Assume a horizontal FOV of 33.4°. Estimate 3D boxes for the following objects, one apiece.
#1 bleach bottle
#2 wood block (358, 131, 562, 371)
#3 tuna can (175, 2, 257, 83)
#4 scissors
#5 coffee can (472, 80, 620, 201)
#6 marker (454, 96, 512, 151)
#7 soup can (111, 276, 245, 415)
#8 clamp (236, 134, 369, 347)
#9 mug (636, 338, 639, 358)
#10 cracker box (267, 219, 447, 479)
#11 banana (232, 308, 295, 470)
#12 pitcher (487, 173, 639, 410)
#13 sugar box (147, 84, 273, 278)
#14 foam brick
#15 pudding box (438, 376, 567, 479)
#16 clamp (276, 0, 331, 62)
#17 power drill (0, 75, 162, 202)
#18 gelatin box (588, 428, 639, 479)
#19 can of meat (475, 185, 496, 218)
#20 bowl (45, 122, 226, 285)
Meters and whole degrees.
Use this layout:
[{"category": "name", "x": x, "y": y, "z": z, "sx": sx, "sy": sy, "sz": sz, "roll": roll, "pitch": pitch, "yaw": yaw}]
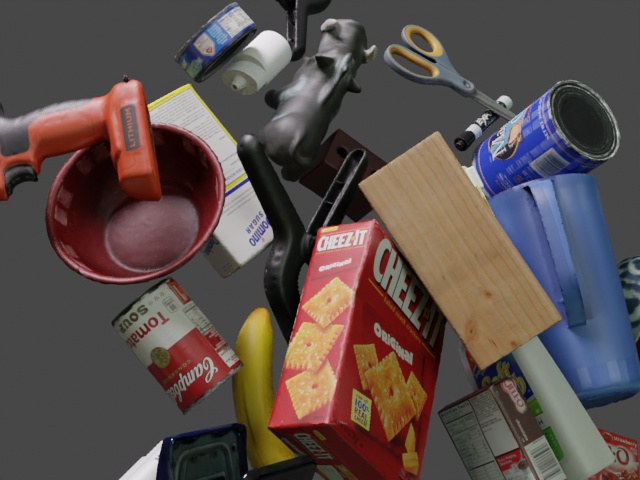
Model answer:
[{"category": "bleach bottle", "x": 0.192, "y": 0.139, "z": 1.091, "sx": 0.067, "sy": 0.103, "sz": 0.251, "roll": -13, "pitch": 66, "yaw": -44}, {"category": "wood block", "x": 0.133, "y": 0.008, "z": 1.013, "sx": 0.206, "sy": 0.090, "sz": 0.090, "roll": 57, "pitch": 8, "yaw": 3}, {"category": "tuna can", "x": -0.104, "y": -0.198, "z": 1.079, "sx": 0.034, "sy": 0.086, "sz": 0.086, "roll": 47, "pitch": 50, "yaw": -4}, {"category": "scissors", "x": 0.169, "y": -0.200, "z": 1.287, "sx": 0.201, "sy": 0.016, "sz": 0.096, "roll": 19, "pitch": 52, "yaw": -16}, {"category": "coffee can", "x": 0.256, "y": -0.103, "z": 1.222, "sx": 0.102, "sy": 0.141, "sz": 0.103, "roll": 15, "pitch": 58, "yaw": -26}, {"category": "marker", "x": 0.196, "y": -0.140, "z": 1.282, "sx": 0.020, "sy": 0.020, "sz": 0.120, "roll": 49, "pitch": 50, "yaw": -1}, {"category": "soup can", "x": -0.123, "y": 0.091, "z": 0.922, "sx": 0.102, "sy": 0.069, "sz": 0.068, "roll": 51, "pitch": 50, "yaw": 2}, {"category": "clamp", "x": -0.007, "y": 0.001, "z": 1.023, "sx": 0.164, "sy": 0.036, "sz": 0.210, "roll": -7, "pitch": 94, "yaw": -44}, {"category": "mug", "x": 0.406, "y": 0.149, "z": 1.227, "sx": 0.081, "sy": 0.093, "sz": 0.117, "roll": 14, "pitch": 96, "yaw": -21}, {"category": "cracker box", "x": 0.044, "y": 0.114, "z": 0.973, "sx": 0.164, "sy": 0.072, "sz": 0.213, "roll": 50, "pitch": 43, "yaw": -40}, {"category": "banana", "x": -0.047, "y": 0.156, "z": 0.960, "sx": 0.069, "sy": 0.037, "sz": 0.198, "roll": 2, "pitch": 65, "yaw": -53}, {"category": "pitcher", "x": 0.262, "y": 0.056, "z": 1.144, "sx": 0.149, "sy": 0.145, "sz": 0.243, "roll": 1, "pitch": 68, "yaw": -36}, {"category": "sugar box", "x": -0.110, "y": -0.057, "z": 1.026, "sx": 0.093, "sy": 0.048, "sz": 0.176, "roll": -38, "pitch": 93, "yaw": -39}, {"category": "foam brick", "x": 0.029, "y": -0.068, "z": 1.115, "sx": 0.078, "sy": 0.051, "sz": 0.053, "roll": 34, "pitch": 52, "yaw": -13}, {"category": "pudding box", "x": 0.175, "y": 0.199, "z": 1.041, "sx": 0.039, "sy": 0.090, "sz": 0.113, "roll": -17, "pitch": 76, "yaw": -36}, {"category": "clamp", "x": -0.028, "y": -0.268, "z": 1.195, "sx": 0.120, "sy": 0.039, "sz": 0.171, "roll": 52, "pitch": 50, "yaw": -1}, {"category": "power drill", "x": -0.231, "y": -0.058, "z": 0.894, "sx": 0.187, "sy": 0.057, "sz": 0.184, "roll": -8, "pitch": 68, "yaw": -5}, {"category": "gelatin box", "x": 0.300, "y": 0.241, "z": 1.137, "sx": 0.089, "sy": 0.030, "sz": 0.073, "roll": 21, "pitch": 55, "yaw": -22}, {"category": "can of meat", "x": 0.138, "y": -0.013, "z": 1.109, "sx": 0.057, "sy": 0.084, "sz": 0.102, "roll": 65, "pitch": 7, "yaw": 1}, {"category": "bowl", "x": -0.156, "y": -0.023, "z": 0.942, "sx": 0.162, "sy": 0.055, "sz": 0.162, "roll": -4, "pitch": 62, "yaw": 8}]
